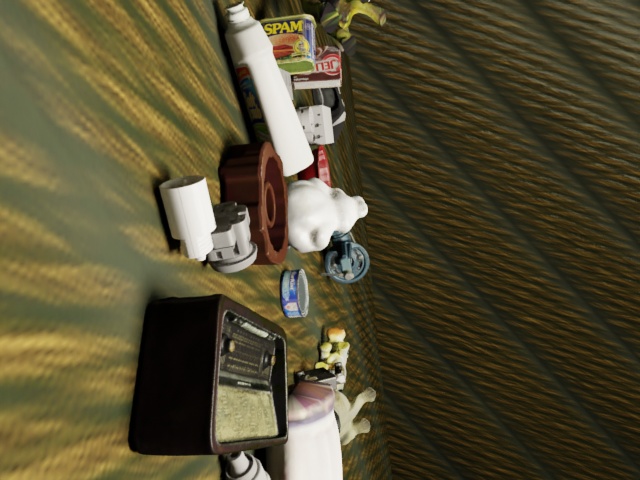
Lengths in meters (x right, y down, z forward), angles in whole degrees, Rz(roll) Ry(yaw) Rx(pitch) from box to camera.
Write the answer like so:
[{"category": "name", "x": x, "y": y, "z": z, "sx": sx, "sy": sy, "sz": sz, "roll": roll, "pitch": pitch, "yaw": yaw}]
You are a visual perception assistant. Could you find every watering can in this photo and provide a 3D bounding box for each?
[{"category": "watering can", "x": -0.028, "y": 0.319, "z": 0.692, "sx": 0.347, "sy": 0.104, "sz": 0.225, "roll": 11, "pitch": 73, "yaw": -81}]

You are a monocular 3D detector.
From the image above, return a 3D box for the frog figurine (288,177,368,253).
[{"category": "frog figurine", "x": 0.003, "y": -0.046, "z": 0.912, "sx": 0.120, "sy": 0.159, "sz": 0.141, "roll": 70, "pitch": 18, "yaw": -52}]

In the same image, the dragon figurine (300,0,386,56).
[{"category": "dragon figurine", "x": -0.023, "y": -0.474, "z": 0.983, "sx": 0.122, "sy": 0.246, "sz": 0.406, "roll": -55, "pitch": 147, "yaw": 6}]
